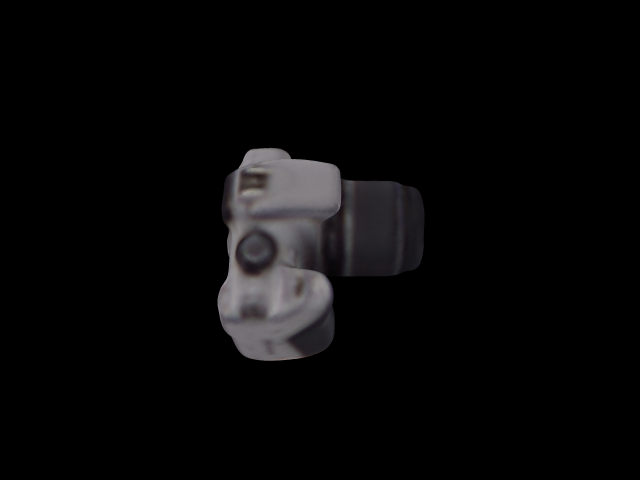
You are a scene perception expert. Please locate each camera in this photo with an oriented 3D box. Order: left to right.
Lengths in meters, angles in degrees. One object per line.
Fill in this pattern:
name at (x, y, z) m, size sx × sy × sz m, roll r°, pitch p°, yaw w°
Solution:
camera at (0.004, 0.001, 0.400) m, size 0.137 × 0.101 × 0.143 m, roll 0°, pitch 62°, yaw 0°
